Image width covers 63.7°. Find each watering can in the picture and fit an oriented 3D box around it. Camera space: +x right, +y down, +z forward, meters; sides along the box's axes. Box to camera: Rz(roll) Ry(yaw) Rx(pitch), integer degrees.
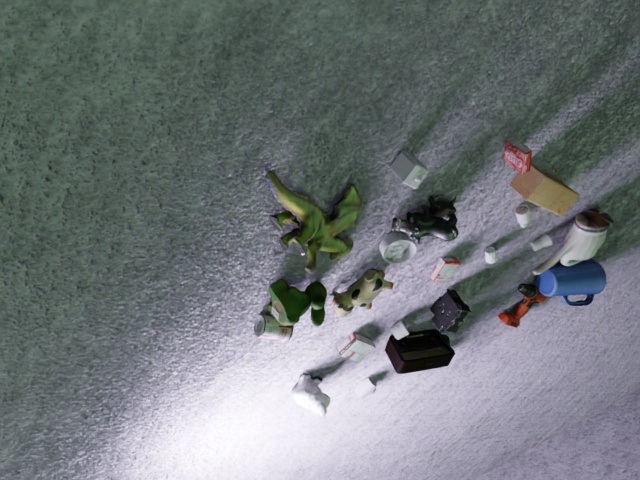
[{"bbox_3d":[0.918,0.011,1.845,0.350,0.106,0.219,-16,131,-26],"label":"watering can"}]

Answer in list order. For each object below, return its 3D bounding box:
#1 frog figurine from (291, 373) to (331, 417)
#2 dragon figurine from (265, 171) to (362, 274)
[{"bbox_3d":[-0.025,0.552,1.775,0.123,0.163,0.134,-30,133,1],"label":"frog figurine"},{"bbox_3d":[0.004,-0.069,1.363,0.245,0.124,0.400,-35,138,-21],"label":"dragon figurine"}]
